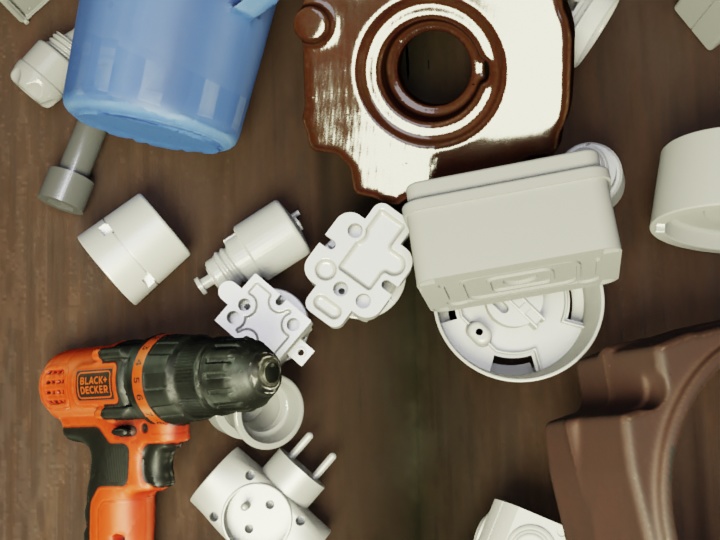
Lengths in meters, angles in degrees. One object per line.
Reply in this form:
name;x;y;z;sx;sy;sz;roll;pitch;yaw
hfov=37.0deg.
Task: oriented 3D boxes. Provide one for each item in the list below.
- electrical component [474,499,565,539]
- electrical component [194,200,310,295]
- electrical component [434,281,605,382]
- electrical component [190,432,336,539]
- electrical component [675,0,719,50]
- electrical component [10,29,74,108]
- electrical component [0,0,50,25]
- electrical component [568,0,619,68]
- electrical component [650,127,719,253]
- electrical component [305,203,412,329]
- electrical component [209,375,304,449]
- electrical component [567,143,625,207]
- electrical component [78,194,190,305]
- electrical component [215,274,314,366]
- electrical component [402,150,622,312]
electrical component;0.102;0.171;0.627;0.080;0.080;0.051;23;78;4
electrical component;-0.068;-0.011;0.673;0.078;0.040;0.040;-33;83;-2
electrical component;0.093;0.019;0.653;0.099;0.064;0.099;0;82;2
electrical component;-0.048;0.135;0.653;0.077;0.044;0.079;41;85;6
electrical component;0.222;-0.190;0.666;0.047;0.083;0.075;-37;84;-3
electrical component;-0.194;-0.137;0.695;0.035;0.035;0.061;39;83;6
electrical component;-0.223;-0.209;0.673;0.062;0.096;0.061;-44;84;-4
electrical component;0.126;-0.164;0.679;0.057;0.058;0.078;33;85;8
electrical component;0.229;-0.052;0.639;0.108;0.108;0.060;5;77;2
electrical component;0.000;0.000;0.662;0.058;0.057;0.078;36;85;5
electrical component;-0.065;0.081;0.648;0.045;0.055;0.045;-2;93;-29
electrical component;0.140;-0.058;0.658;0.040;0.078;0.040;-2;83;17
electrical component;-0.139;-0.014;0.669;0.047;0.055;0.055;-40;84;-7
electrical component;-0.056;0.033;0.660;0.066;0.055;0.048;40;86;6
electrical component;0.085;-0.020;0.603;0.113;0.078;0.057;-10;73;9
